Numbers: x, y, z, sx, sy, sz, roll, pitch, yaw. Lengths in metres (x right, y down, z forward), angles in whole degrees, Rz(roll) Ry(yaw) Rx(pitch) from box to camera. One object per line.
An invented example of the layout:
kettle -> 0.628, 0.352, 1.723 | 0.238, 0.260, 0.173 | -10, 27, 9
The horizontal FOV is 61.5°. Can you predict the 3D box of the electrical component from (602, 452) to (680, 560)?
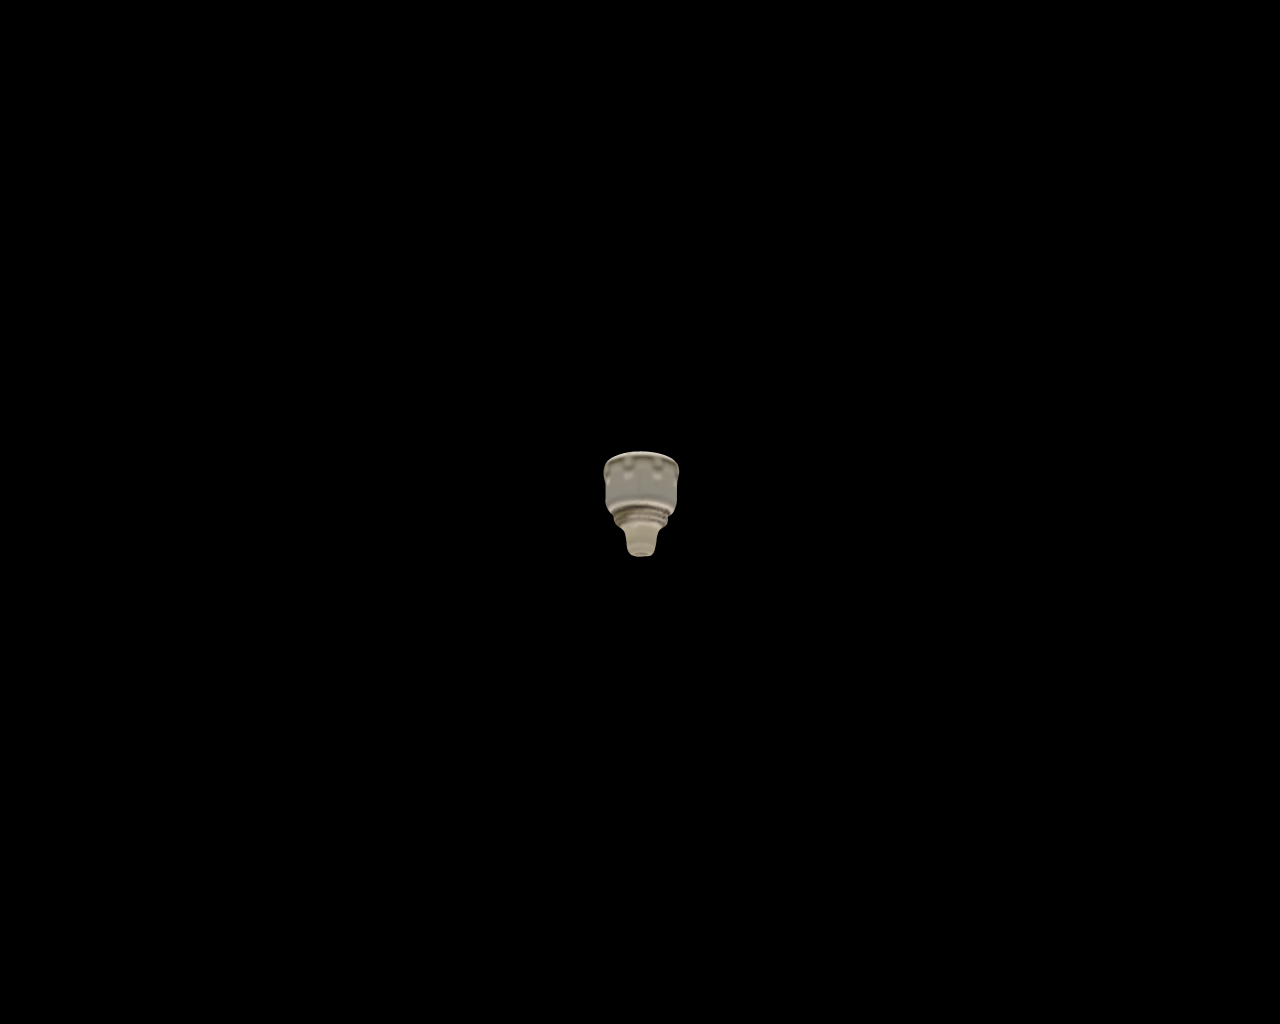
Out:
electrical component -> 0.001, -0.003, 0.650 | 0.048, 0.062, 0.048 | 0, -18, 0
